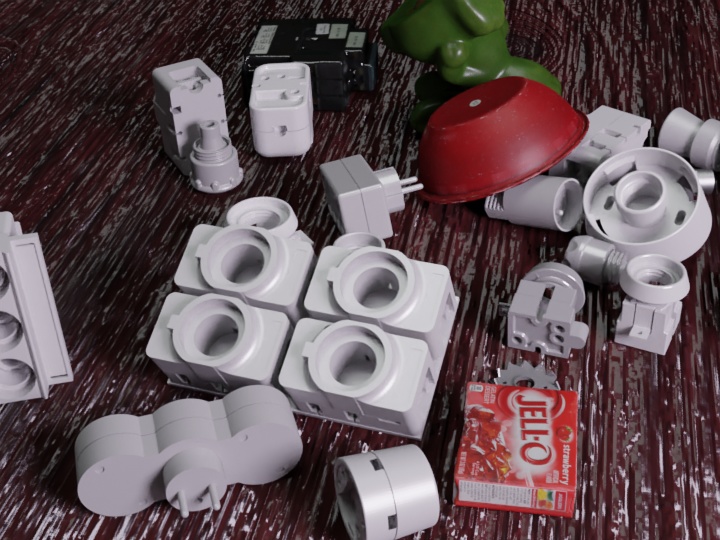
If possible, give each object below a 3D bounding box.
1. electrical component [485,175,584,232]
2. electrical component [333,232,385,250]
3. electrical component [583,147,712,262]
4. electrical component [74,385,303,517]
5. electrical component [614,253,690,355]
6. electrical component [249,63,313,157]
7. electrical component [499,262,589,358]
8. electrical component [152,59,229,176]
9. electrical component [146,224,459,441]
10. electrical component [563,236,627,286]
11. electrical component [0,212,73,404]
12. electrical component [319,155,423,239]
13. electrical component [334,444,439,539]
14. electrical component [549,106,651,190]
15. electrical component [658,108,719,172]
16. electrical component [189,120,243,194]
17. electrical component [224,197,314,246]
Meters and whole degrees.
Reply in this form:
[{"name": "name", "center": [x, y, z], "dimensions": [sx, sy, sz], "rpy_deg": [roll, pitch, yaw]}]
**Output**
[{"name": "electrical component", "center": [0.140, -0.058, 0.894], "dimensions": [0.081, 0.043, 0.043], "rpy_deg": [12, 36, 44]}, {"name": "electrical component", "center": [0.000, 0.000, 0.824], "dimensions": [0.040, 0.046, 0.040], "rpy_deg": [-2, 36, 1]}, {"name": "electrical component", "center": [0.228, -0.048, 0.861], "dimensions": [0.099, 0.064, 0.099], "rpy_deg": [-10, 59, 17]}, {"name": "electrical component", "center": [-0.103, 0.121, 0.659], "dimensions": [0.138, 0.052, 0.073], "rpy_deg": [-11, 37, -11]}, {"name": "electrical component", "center": [0.209, 0.022, 0.771], "dimensions": [0.048, 0.055, 0.066], "rpy_deg": [15, 40, 23]}, {"name": "electrical component", "center": [-0.074, -0.150, 1.024], "dimensions": [0.054, 0.059, 0.095], "rpy_deg": [-2, 36, 1]}, {"name": "electrical component", "center": [0.136, 0.028, 0.779], "dimensions": [0.066, 0.048, 0.055], "rpy_deg": [11, 46, 18]}, {"name": "electrical component", "center": [-0.157, -0.143, 0.995], "dimensions": [0.050, 0.089, 0.055], "rpy_deg": [-20, 39, -22]}, {"name": "electrical component", "center": [-0.038, 0.037, 0.729], "dimensions": [0.186, 0.060, 0.105], "rpy_deg": [10, 65, 17]}, {"name": "electrical component", "center": [0.189, -0.004, 0.827], "dimensions": [0.061, 0.035, 0.035], "rpy_deg": [20, 42, 23]}, {"name": "electrical component", "center": [-0.249, 0.026, 0.742], "dimensions": [0.079, 0.121, 0.063], "rpy_deg": [-9, 34, -8]}, {"name": "electrical component", "center": [0.014, -0.063, 0.892], "dimensions": [0.076, 0.047, 0.083], "rpy_deg": [-16, 26, -6]}, {"name": "electrical component", "center": [0.016, 0.132, 0.636], "dimensions": [0.047, 0.055, 0.055], "rpy_deg": [-11, 37, -17]}, {"name": "electrical component", "center": [0.207, -0.103, 0.948], "dimensions": [0.056, 0.050, 0.089], "rpy_deg": [25, 44, 33]}, {"name": "electrical component", "center": [0.303, -0.116, 0.964], "dimensions": [0.055, 0.045, 0.045], "rpy_deg": [29, 47, 35]}, {"name": "electrical component", "center": [-0.131, -0.103, 0.961], "dimensions": [0.048, 0.062, 0.048], "rpy_deg": [-2, 36, 2]}, {"name": "electrical component", "center": [-0.076, -0.021, 0.849], "dimensions": [0.078, 0.057, 0.058], "rpy_deg": [-21, 40, -24]}]
